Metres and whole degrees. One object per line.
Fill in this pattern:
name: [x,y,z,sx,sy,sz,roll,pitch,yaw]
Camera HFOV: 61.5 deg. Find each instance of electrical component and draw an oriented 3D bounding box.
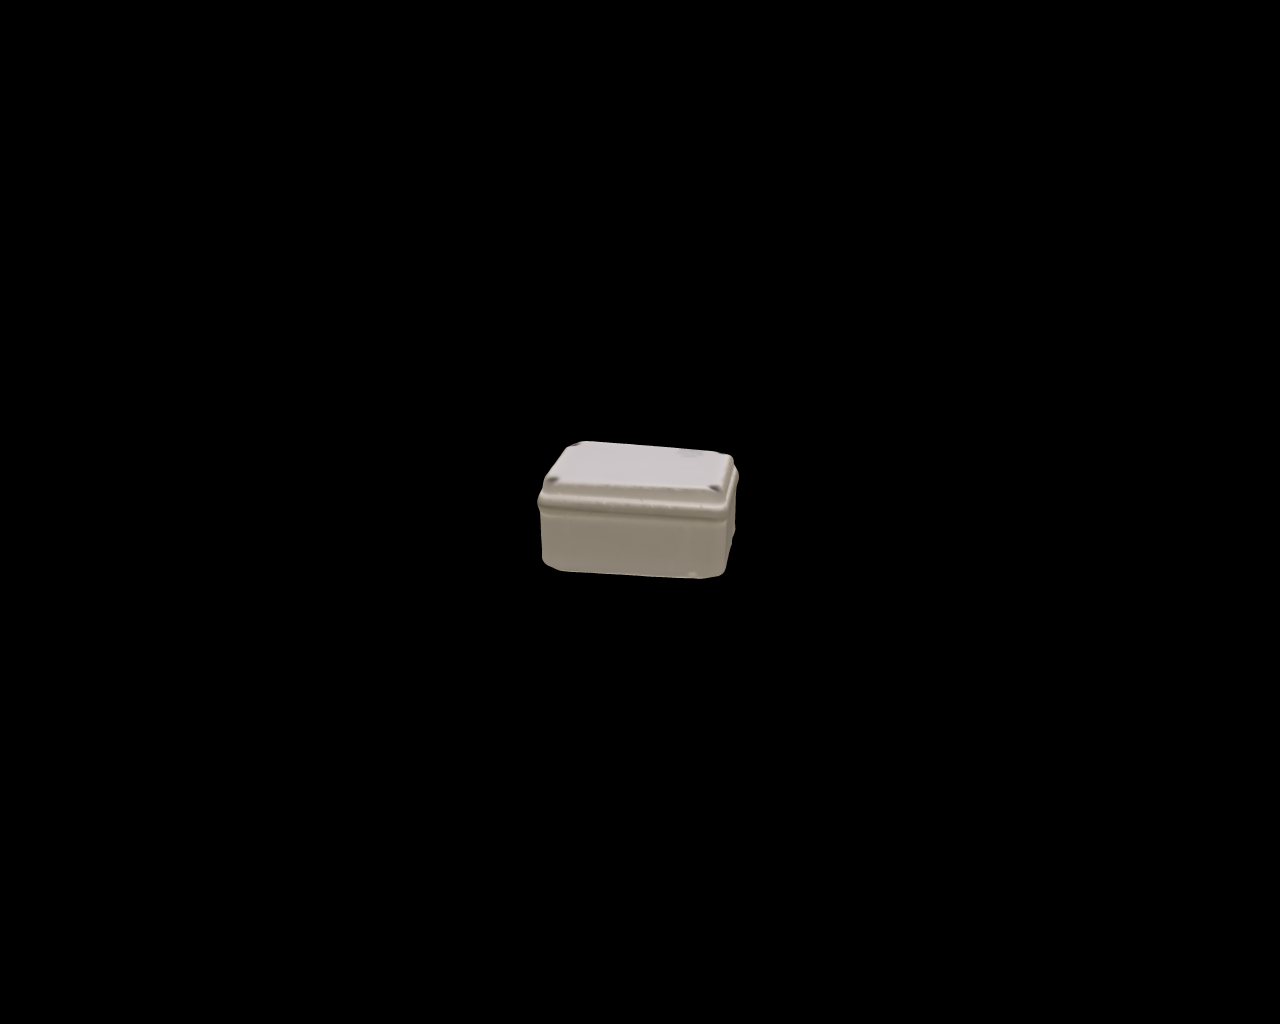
electrical component: [0.001,-0.003,0.650,0.113,0.057,0.078,4,24,9]
